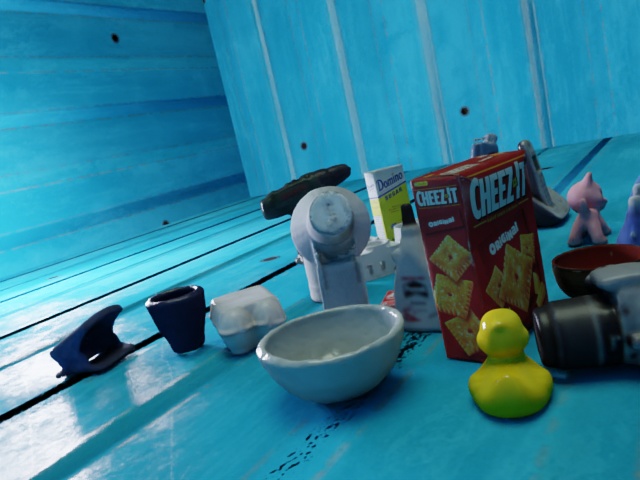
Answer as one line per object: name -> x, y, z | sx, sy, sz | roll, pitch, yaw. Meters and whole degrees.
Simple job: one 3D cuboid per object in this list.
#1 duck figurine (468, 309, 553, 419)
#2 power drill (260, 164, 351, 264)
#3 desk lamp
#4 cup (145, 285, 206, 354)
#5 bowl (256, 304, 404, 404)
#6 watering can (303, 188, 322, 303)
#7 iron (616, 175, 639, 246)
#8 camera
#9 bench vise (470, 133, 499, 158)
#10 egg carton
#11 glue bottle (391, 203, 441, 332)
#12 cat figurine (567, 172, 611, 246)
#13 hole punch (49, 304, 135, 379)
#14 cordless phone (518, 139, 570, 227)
duck figurine -> 0.175, 0.109, 0.541 | 0.077, 0.086, 0.105 | -9, 11, 19
power drill -> -0.018, -0.057, 1.354 | 0.230, 0.208, 0.075 | -14, 10, -10
desk lamp -> 0.028, 0.032, 0.784 | 0.118, 0.214, 0.203 | -13, 10, -1
cup -> -0.219, 0.126, 0.912 | 0.092, 0.095, 0.117 | -14, 10, -8
bowl -> 0.018, 0.133, 0.637 | 0.167, 0.075, 0.167 | -12, 10, 2
watering can -> 0.007, 0.004, 1.022 | 0.172, 0.194, 0.101 | -4, 14, 41
iron -> 0.478, -0.037, 0.822 | 0.118, 0.141, 0.259 | -3, 14, 43
camera -> 0.282, 0.073, 0.569 | 0.136, 0.101, 0.143 | -10, 10, 13
bench vise -> 0.297, -0.075, 1.031 | 0.121, 0.220, 0.208 | -5, 13, 38
egg carton -> -0.112, 0.120, 0.885 | 0.107, 0.069, 0.150 | -16, 10, -17
glue bottle -> 0.128, 0.036, 0.757 | 0.078, 0.173, 0.037 | -6, 12, 33
cat figurine -> 0.475, -0.060, 1.022 | 0.067, 0.118, 0.128 | -6, 12, 31
hole punch -> -0.373, 0.161, 0.923 | 0.101, 0.091, 0.109 | -10, 10, 16
cordless phone -> 0.463, -0.126, 1.210 | 0.093, 0.185, 0.148 | -6, 12, 31
